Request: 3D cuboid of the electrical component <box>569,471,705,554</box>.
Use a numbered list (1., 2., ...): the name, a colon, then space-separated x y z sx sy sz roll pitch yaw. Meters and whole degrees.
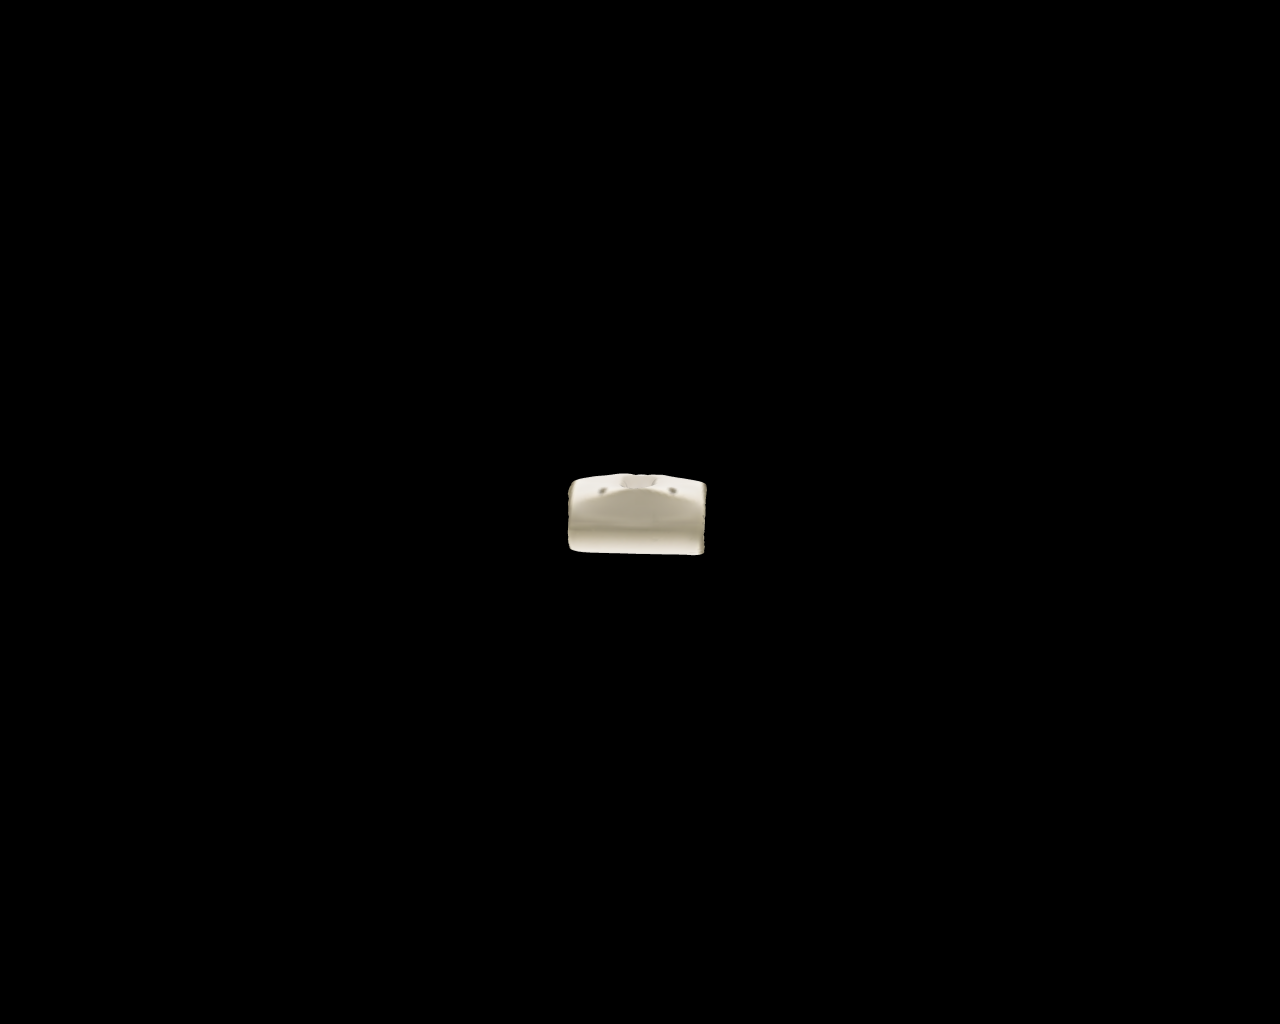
1. electrical component: 0.001 -0.003 0.650 0.077 0.043 0.079 1 16 5
